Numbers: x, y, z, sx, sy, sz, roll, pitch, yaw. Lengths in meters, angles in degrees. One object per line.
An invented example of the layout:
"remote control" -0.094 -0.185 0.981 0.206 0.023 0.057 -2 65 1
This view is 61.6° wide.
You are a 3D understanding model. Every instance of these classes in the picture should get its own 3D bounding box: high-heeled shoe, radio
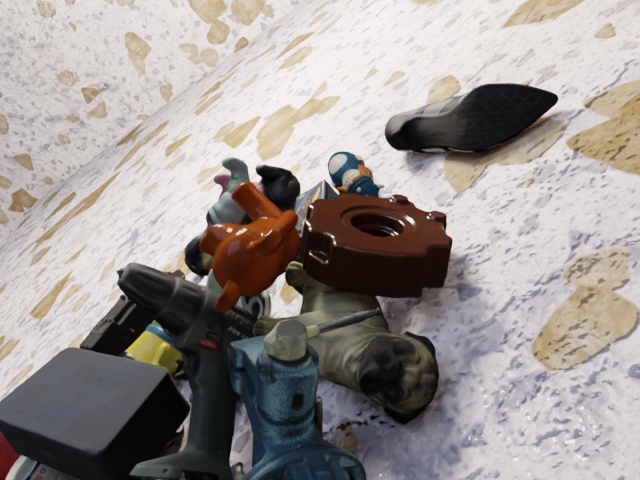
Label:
"high-heeled shoe" 0.210 -0.173 0.782 0.249 0.086 0.145 -6 11 23
"radio" -0.282 0.210 0.662 0.230 0.073 0.131 2 34 32

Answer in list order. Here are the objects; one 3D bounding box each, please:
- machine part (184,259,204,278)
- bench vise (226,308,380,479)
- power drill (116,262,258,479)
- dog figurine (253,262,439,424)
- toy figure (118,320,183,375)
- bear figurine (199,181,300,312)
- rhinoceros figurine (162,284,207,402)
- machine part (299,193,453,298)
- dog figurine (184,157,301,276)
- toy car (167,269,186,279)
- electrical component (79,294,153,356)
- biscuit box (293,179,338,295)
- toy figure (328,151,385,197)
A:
"machine part" -0.198 0.008 1.025 0.139 0.039 0.084 -48 38 -15
"bench vise" -0.007 0.186 0.415 0.241 0.129 0.223 51 130 53
"power drill" -0.140 0.153 0.586 0.086 0.232 0.207 -27 47 40
"dog figurine" 0.053 0.092 0.568 0.191 0.121 0.172 5 54 35
"toy figure" -0.242 0.164 0.811 0.089 0.082 0.180 18 61 22
"bear figurine" -0.093 0.005 0.630 0.120 0.132 0.196 -55 -7 9
"rhinoceros figurine" -0.165 0.138 0.712 0.191 0.073 0.112 43 120 45
"machine part" 0.062 -0.001 0.604 0.179 0.056 0.179 5 26 -2
"dog figurine" -0.126 -0.015 0.908 0.108 0.191 0.219 -26 58 60
"toy car" -0.304 0.140 0.953 0.202 0.053 0.089 -50 31 -7
"electrical component" -0.304 0.169 0.850 0.058 0.114 0.134 -11 40 48
"biscuit box" -0.002 -0.002 0.777 0.059 0.062 0.203 -30 30 23
"toy figure" 0.051 -0.095 0.852 0.155 0.058 0.064 -118 39 -59
